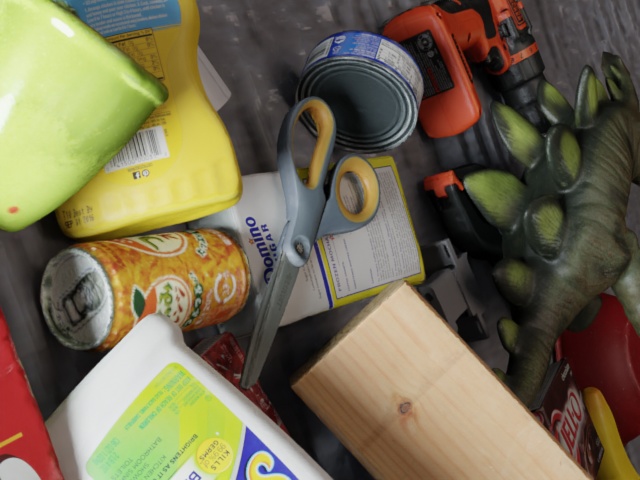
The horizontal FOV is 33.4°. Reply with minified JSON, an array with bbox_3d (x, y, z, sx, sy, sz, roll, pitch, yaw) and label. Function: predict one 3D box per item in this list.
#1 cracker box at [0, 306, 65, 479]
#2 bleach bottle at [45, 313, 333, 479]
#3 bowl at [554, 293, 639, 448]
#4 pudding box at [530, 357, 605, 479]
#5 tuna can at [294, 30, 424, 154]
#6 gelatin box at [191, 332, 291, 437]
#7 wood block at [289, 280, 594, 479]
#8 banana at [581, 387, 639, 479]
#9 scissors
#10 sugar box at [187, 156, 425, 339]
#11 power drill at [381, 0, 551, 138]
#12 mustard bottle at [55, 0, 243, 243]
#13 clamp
[{"bbox_3d":[-0.195,0.060,0.396,0.163,0.072,0.214,-25,96,-54],"label":"cracker box"},{"bbox_3d":[-0.011,0.148,0.484,0.251,0.068,0.102,37,65,10],"label":"bleach bottle"},{"bbox_3d":[0.280,0.115,0.991,0.161,0.055,0.162,24,58,-45],"label":"bowl"},{"bbox_3d":[0.190,0.157,0.857,0.090,0.039,0.113,67,24,-6],"label":"pudding box"},{"bbox_3d":[0.028,-0.101,0.733,0.086,0.086,0.033,46,43,-30],"label":"tuna can"},{"bbox_3d":[-0.056,0.107,0.587,0.073,0.030,0.089,-42,109,-49],"label":"gelatin box"},{"bbox_3d":[0.085,0.129,0.627,0.206,0.091,0.090,47,-4,1],"label":"wood block"},{"bbox_3d":[0.275,0.208,0.952,0.197,0.037,0.069,42,67,-29],"label":"banana"},{"bbox_3d":[-0.002,0.008,0.635,0.096,0.016,0.201,30,54,-39],"label":"scissors"},{"bbox_3d":[-0.005,0.001,0.685,0.175,0.048,0.093,-12,85,-49],"label":"sugar box"},{"bbox_3d":[0.135,-0.152,0.915,0.184,0.057,0.187,62,35,-9],"label":"power drill"},{"bbox_3d":[-0.108,-0.100,0.559,0.058,0.096,0.191,91,-15,-85],"label":"mustard bottle"},{"bbox_3d":[0.145,-0.003,0.882,0.171,0.039,0.120,21,55,-44],"label":"clamp"}]
